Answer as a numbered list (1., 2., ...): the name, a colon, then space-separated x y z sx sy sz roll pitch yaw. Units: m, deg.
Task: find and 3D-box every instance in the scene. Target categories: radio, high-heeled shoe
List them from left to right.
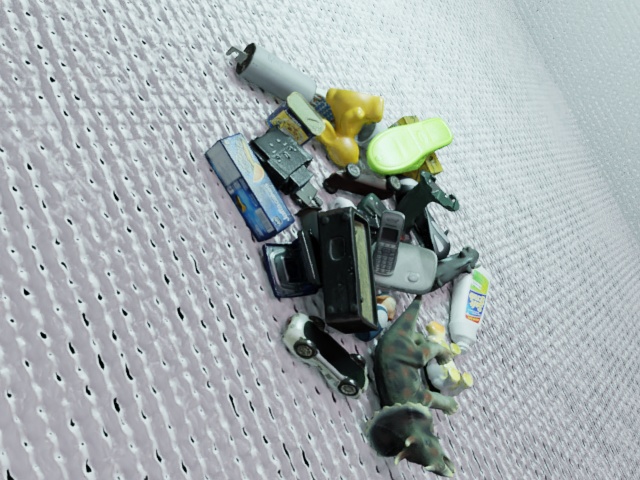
1. radio: 0.054 0.056 1.017 0.131 0.073 0.229 36 45 -64
2. high-heeled shoe: 0.223 -0.056 1.297 0.249 0.086 0.145 44 40 4

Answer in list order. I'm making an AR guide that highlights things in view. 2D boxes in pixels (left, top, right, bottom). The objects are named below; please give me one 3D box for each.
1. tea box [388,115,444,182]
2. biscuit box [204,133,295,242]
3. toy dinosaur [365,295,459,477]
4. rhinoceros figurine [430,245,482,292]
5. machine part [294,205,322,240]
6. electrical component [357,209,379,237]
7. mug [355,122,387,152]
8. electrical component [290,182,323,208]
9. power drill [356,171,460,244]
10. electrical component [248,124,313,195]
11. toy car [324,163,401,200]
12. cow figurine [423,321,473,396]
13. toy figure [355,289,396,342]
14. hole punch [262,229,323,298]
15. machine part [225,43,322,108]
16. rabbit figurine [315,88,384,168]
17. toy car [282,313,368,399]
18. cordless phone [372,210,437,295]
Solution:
1. tea box: 0.240 -0.231 1.417 0.068 0.098 0.169 -18 82 -48
2. biscuit box: -0.131 -0.097 1.008 0.063 0.059 0.202 -34 94 -48
3. toy dinosaur: 0.165 0.263 1.061 0.192 0.131 0.405 20 49 -36
4. rhinoceros figurine: 0.319 0.065 1.319 0.190 0.112 0.073 -21 81 -40
5. machine part: -0.002 -0.003 1.100 0.084 0.039 0.139 -16 81 -39
6. electrical component: 0.069 -0.031 1.146 0.119 0.075 0.048 12 59 -53
7. mug: 0.140 -0.250 1.344 0.107 0.081 0.109 20 50 -47
8. electrical component: -0.034 -0.096 1.129 0.094 0.021 0.063 44 44 -15
9. power drill: 0.209 -0.039 1.202 0.232 0.207 0.086 46 36 -5
10. electrical component: -0.080 -0.154 1.075 0.134 0.058 0.115 44 46 -1
11. toy car: 0.096 -0.130 1.227 0.202 0.089 0.053 11 64 -39
12. cow figurine: 0.258 0.264 1.174 0.068 0.098 0.167 21 36 -29
13. toy figure: 0.122 0.154 1.119 0.154 0.058 0.064 -39 136 -50
14. hole punch: -0.042 0.050 1.007 0.115 0.092 0.142 29 40 -69
15. machine part: -0.094 -0.355 1.175 0.243 0.079 0.079 24 53 -34
16. rabbit figurine: 0.058 -0.252 1.228 0.162 0.122 0.173 4 105 -22
17. toy car: 0.015 0.212 0.982 0.201 0.056 0.073 45 37 -18
18. cordless phone: 0.181 0.020 1.135 0.147 0.184 0.089 12 38 9
